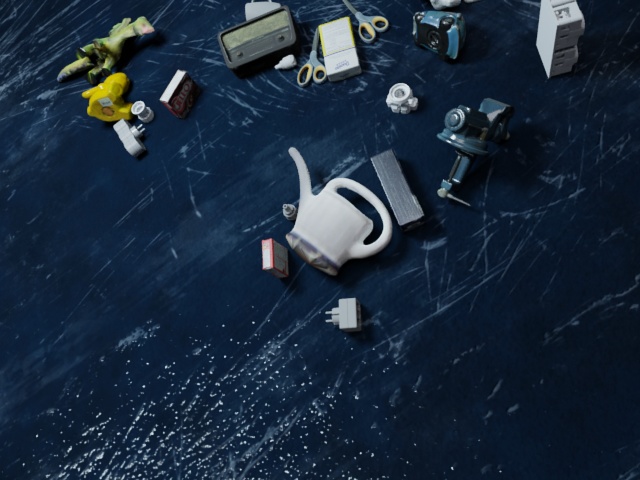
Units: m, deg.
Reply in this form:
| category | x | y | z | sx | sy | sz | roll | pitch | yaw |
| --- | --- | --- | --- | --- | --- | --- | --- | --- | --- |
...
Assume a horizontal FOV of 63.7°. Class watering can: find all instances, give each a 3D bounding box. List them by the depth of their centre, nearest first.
| category | x | y | z | sx | sy | sz | roll | pitch | yaw |
| --- | --- | --- | --- | --- | --- | --- | --- | --- | --- |
| watering can | 0.004 | -0.062 | 1.230 | 0.351 | 0.102 | 0.225 | 37 | 84 | 22 |

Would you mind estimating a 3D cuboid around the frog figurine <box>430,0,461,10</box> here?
| category | x | y | z | sx | sy | sz | roll | pitch | yaw |
| --- | --- | --- | --- | --- | --- | --- | --- | --- | --- |
| frog figurine | 0.307 | -0.689 | 1.385 | 0.138 | 0.120 | 0.163 | -16 | 52 | -9 |

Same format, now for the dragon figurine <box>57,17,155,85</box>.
| category | x | y | z | sx | sy | sz | roll | pitch | yaw |
| --- | --- | --- | --- | --- | --- | --- | --- | --- | --- |
| dragon figurine | -0.709 | -0.649 | 1.721 | 0.409 | 0.120 | 0.248 | -2 | 49 | 34 |
